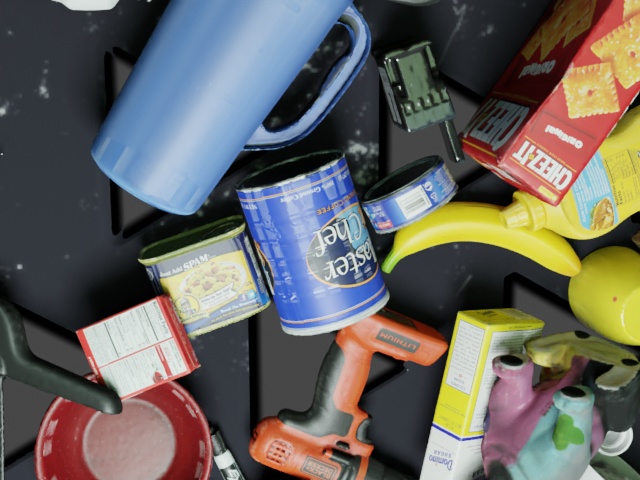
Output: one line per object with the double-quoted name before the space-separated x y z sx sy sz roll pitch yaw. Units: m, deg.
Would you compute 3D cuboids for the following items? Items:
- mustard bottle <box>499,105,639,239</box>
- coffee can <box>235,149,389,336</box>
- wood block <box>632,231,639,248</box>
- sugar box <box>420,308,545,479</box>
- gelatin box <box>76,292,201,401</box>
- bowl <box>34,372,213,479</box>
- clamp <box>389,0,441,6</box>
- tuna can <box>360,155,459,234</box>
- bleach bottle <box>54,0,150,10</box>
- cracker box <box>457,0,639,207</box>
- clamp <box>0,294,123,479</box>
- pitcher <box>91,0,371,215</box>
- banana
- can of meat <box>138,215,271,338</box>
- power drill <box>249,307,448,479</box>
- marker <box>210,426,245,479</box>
"mustard bottle" 0.253 -0.054 0.984 0.191 0.058 0.096 -23 106 -9
"coffee can" -0.006 0.001 0.956 0.103 0.103 0.140 -19 104 -2
"wood block" 0.409 0.050 1.021 0.090 0.091 0.206 -43 103 4
"sugar box" 0.154 0.155 1.020 0.093 0.048 0.176 2 107 -43
"gelatin box" -0.160 0.096 0.944 0.089 0.030 0.073 -23 91 13
"bowl" -0.180 0.195 0.994 0.162 0.055 0.162 0 88 -4
"clamp" 0.111 -0.268 0.943 0.171 0.039 0.120 -17 102 -2
"tuna can" 0.080 -0.042 0.965 0.086 0.086 0.034 -30 102 1
"bleach bottle" -0.250 -0.259 0.869 0.251 0.068 0.102 20 101 -1
"cracker box" 0.215 -0.145 0.918 0.072 0.164 0.214 34 96 -11
"clamp" -0.294 0.124 0.952 0.165 0.036 0.210 -44 81 12
"pitcher" -0.080 -0.140 0.908 0.149 0.144 0.243 39 101 23
"banana" 0.155 -0.002 1.010 0.197 0.037 0.070 2 117 -6
"can of meat" -0.103 0.034 0.977 0.102 0.057 0.084 -19 106 -1
"power drill" 0.048 0.162 1.022 0.184 0.057 0.188 24 98 -14
"marker" -0.083 0.234 1.041 0.020 0.020 0.121 -25 104 -1
